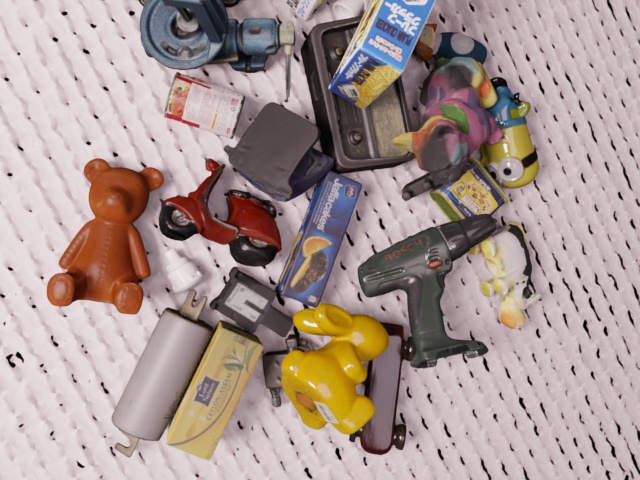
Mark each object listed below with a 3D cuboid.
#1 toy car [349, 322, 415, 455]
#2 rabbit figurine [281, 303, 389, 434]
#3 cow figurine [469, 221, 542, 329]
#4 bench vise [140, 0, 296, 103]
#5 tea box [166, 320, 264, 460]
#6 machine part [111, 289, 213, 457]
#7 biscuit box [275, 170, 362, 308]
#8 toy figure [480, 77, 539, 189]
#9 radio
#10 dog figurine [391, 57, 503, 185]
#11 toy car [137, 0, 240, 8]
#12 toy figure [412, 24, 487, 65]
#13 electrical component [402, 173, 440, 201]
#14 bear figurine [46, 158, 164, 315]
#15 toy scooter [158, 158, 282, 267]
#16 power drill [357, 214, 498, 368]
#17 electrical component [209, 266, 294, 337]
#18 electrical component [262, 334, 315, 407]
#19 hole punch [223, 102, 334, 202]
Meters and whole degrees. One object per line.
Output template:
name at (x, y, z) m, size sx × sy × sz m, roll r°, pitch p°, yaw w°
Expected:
toy car at (0.098, 0.231, 0.842) m, size 0.089 × 0.053 × 0.202 m, roll 6°, pitch 85°, yaw 5°
rabbit figurine at (0.024, 0.164, 0.767) m, size 0.173 × 0.122 × 0.162 m, roll -38°, pitch 94°, yaw -32°
cow figurine at (0.318, 0.058, 0.895) m, size 0.098 × 0.068 × 0.167 m, roll -22°, pitch 95°, yaw -19°
bench vise at (-0.145, -0.283, 0.709) m, size 0.224 × 0.240 × 0.128 m, roll 11°, pitch 90°, yaw 3°
tea box at (-0.148, 0.206, 0.761) m, size 0.068 × 0.098 × 0.169 m, roll 28°, pitch 85°, yaw -11°
machine part at (-0.220, 0.186, 0.753) m, size 0.079 × 0.079 × 0.243 m, roll 26°, pitch 82°, yaw -12°
biscuit box at (-0.002, -0.002, 0.819) m, size 0.063 × 0.059 × 0.202 m, roll 22°, pitch 84°, yaw -12°
toy figure at (0.310, -0.174, 0.889) m, size 0.089 × 0.082 × 0.180 m, roll -12°, pitch 89°, yaw -12°
radio at (0.057, -0.220, 0.830) m, size 0.131 × 0.073 × 0.229 m, roll -12°, pitch 90°, yaw -15°
dog figurine at (0.182, -0.180, 0.786) m, size 0.219 × 0.109 × 0.191 m, roll -19°, pitch 96°, yaw -55°
toy car at (-0.187, -0.373, 0.774) m, size 0.202 × 0.073 × 0.056 m, roll -7°, pitch 94°, yaw -14°
toy figure at (0.194, -0.317, 0.877) m, size 0.154 × 0.057 × 0.064 m, roll 13°, pitch 47°, yaw -12°
electrical component at (0.161, -0.087, 0.858) m, size 0.063 × 0.094 × 0.021 m, roll -26°, pitch 99°, yaw 25°
bear figurine at (-0.278, -0.011, 0.720) m, size 0.120 × 0.132 × 0.195 m, roll 13°, pitch 92°, yaw -17°
toy scooter at (-0.133, -0.045, 0.781) m, size 0.184 × 0.075 × 0.135 m, roll 20°, pitch 61°, yaw -22°
power drill at (0.183, 0.077, 0.805) m, size 0.232 × 0.086 × 0.207 m, roll -16°, pitch 71°, yaw 5°
electrical component at (-0.096, 0.098, 0.800) m, size 0.119 × 0.048 × 0.075 m, roll 30°, pitch 83°, yaw -12°
electrical component at (-0.043, 0.196, 0.816) m, size 0.078 × 0.045 × 0.102 m, roll -13°, pitch 89°, yaw 15°
hole punch at (-0.054, -0.117, 0.777) m, size 0.142 × 0.092 × 0.116 m, roll 37°, pitch 86°, yaw 25°
